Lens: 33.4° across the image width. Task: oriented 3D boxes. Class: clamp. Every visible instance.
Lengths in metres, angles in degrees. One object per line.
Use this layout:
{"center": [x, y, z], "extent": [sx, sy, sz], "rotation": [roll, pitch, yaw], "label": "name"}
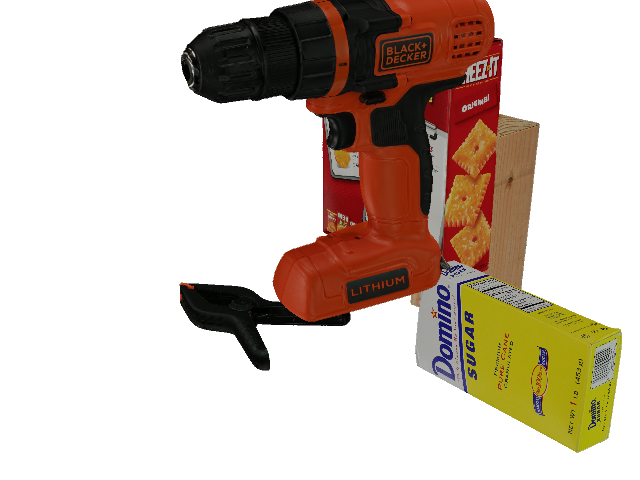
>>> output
{"center": [-0.092, 0.092, 1.256], "extent": [0.210, 0.036, 0.164], "rotation": [13, 23, 27], "label": "clamp"}

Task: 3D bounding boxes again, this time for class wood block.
{"center": [0.162, -0.026, 1.130], "extent": [0.090, 0.206, 0.090], "rotation": [20, 27, 38], "label": "wood block"}

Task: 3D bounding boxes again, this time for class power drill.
{"center": [0.011, -0.048, 0.613], "extent": [0.184, 0.188, 0.057], "rotation": [-13, 34, -22], "label": "power drill"}

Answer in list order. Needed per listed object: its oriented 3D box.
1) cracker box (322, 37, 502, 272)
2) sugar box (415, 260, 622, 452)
{"center": [0.078, -0.086, 0.958], "extent": [0.071, 0.214, 0.164], "rotation": [-18, 30, -36], "label": "cracker box"}
{"center": [0.151, 0.087, 0.848], "extent": [0.048, 0.093, 0.176], "rotation": [-14, 25, -39], "label": "sugar box"}
